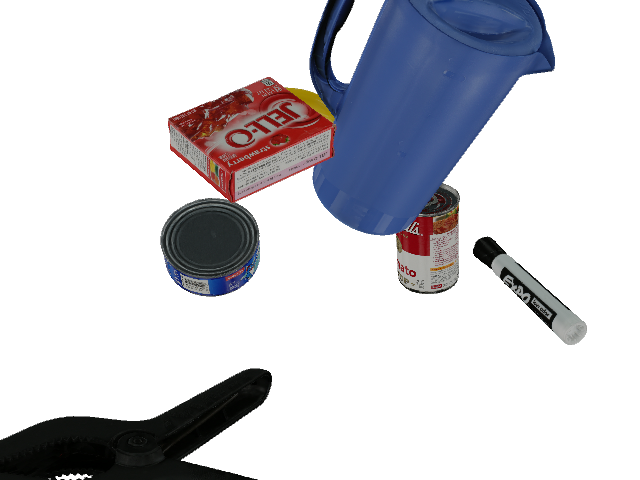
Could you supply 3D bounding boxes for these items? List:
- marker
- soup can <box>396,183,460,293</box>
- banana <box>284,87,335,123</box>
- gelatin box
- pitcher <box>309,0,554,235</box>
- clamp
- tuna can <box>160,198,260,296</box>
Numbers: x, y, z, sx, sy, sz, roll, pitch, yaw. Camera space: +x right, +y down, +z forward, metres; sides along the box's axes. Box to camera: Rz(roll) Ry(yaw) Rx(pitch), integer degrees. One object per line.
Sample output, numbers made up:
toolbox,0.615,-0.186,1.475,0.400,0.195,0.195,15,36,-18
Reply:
marker,0.144,0.032,0.753,0.020,0.020,0.121,0,30,-28
soup can,0.114,-0.003,1.137,0.068,0.102,0.068,-3,33,2
banana,-0.056,-0.127,1.099,0.197,0.037,0.070,-9,48,-31
gelatin box,-0.045,-0.070,0.715,0.089,0.030,0.073,-27,50,-29
pitcher,0.072,-0.123,0.923,0.144,0.149,0.243,-9,-35,-33
clamp,-0.097,0.119,0.584,0.209,0.036,0.165,-1,21,-14
tuna can,-0.095,0.006,0.936,0.086,0.086,0.034,0,-36,1
